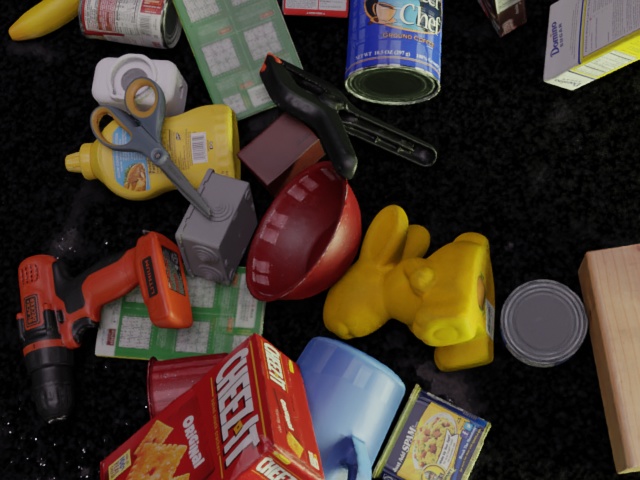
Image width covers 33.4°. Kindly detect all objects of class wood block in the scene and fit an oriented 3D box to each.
[{"bbox_3d":[0.314,0.113,1.026,0.090,0.091,0.206,-9,74,6],"label":"wood block"}]

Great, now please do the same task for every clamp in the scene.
[{"bbox_3d":[0.007,-0.130,1.117,0.210,0.164,0.036,37,117,19],"label":"clamp"}]

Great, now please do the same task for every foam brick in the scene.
[{"bbox_3d":[-0.041,-0.093,1.155,0.078,0.051,0.053,-41,74,-4],"label":"foam brick"}]

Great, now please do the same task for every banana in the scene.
[{"bbox_3d":[-0.287,-0.305,1.259,0.070,0.037,0.197,27,79,32],"label":"banana"}]

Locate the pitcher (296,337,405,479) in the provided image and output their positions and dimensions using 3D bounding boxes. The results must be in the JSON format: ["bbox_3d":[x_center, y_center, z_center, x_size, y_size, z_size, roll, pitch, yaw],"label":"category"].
[{"bbox_3d":[-0.011,0.221,1.020,0.149,0.145,0.242,26,77,17],"label":"pitcher"}]

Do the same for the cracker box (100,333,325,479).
[{"bbox_3d":[-0.106,0.208,0.963,0.214,0.072,0.164,-41,29,15],"label":"cracker box"}]

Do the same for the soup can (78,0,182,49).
[{"bbox_3d":[-0.214,-0.257,1.217,0.102,0.068,0.068,10,76,10],"label":"soup can"}]

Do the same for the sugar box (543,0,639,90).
[{"bbox_3d":[0.297,-0.222,1.081,0.048,0.176,0.093,12,77,-19],"label":"sugar box"}]

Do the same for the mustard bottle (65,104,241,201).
[{"bbox_3d":[-0.185,-0.092,1.171,0.191,0.058,0.096,-5,87,7],"label":"mustard bottle"}]

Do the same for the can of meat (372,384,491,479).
[{"bbox_3d":[0.111,0.206,1.048,0.084,0.057,0.102,25,80,12],"label":"can of meat"}]

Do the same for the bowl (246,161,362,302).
[{"bbox_3d":[-0.007,0.001,1.095,0.055,0.162,0.162,31,78,-28],"label":"bowl"}]

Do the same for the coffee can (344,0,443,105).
[{"bbox_3d":[0.081,-0.230,1.148,0.103,0.103,0.140,2,75,8],"label":"coffee can"}]

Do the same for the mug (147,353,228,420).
[{"bbox_3d":[-0.124,0.170,1.081,0.081,0.093,0.117,-8,104,1],"label":"mug"}]

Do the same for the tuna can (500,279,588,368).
[{"bbox_3d":[0.225,0.085,1.076,0.086,0.033,0.086,-2,74,7],"label":"tuna can"}]

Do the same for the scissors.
[{"bbox_3d":[-0.160,-0.105,1.110,0.202,0.016,0.096,30,85,29],"label":"scissors"}]

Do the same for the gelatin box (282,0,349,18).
[{"bbox_3d":[-0.004,-0.295,1.189,0.073,0.030,0.089,1,108,-6],"label":"gelatin box"}]

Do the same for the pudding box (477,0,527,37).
[{"bbox_3d":[0.183,-0.281,1.143,0.039,0.113,0.090,-29,72,3],"label":"pudding box"}]

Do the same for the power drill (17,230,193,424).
[{"bbox_3d":[-0.228,0.082,1.109,0.188,0.057,0.184,-19,70,16],"label":"power drill"}]
